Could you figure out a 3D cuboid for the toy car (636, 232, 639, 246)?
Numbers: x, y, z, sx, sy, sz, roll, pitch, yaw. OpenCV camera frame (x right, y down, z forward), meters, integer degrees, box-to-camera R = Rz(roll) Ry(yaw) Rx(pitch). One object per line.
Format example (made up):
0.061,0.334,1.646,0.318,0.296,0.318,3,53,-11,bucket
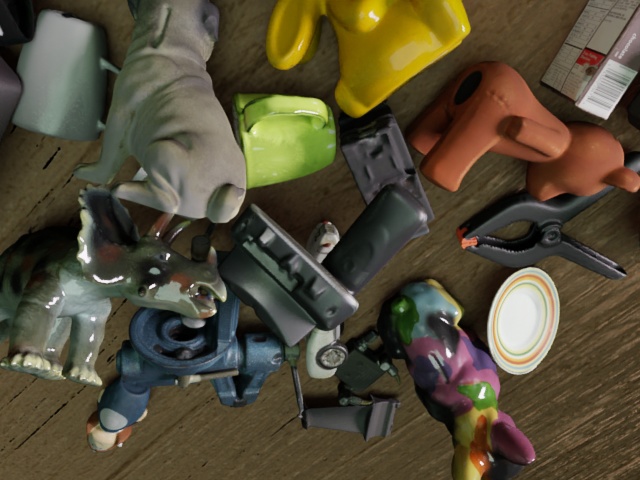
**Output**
0.402,-0.017,0.584,0.109,0.161,0.103,18,160,-7,toy car

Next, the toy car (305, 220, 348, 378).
0.005,0.074,0.638,0.056,0.074,0.201,-2,119,-2,toy car

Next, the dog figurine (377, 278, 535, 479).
0.155,0.169,0.617,0.108,0.219,0.191,-32,116,11,dog figurine

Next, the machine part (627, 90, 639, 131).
0.364,-0.161,0.492,0.179,0.056,0.179,-25,143,-21,machine part

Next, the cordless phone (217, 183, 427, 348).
-0.001,-0.002,0.505,0.146,0.089,0.184,44,122,6,cordless phone

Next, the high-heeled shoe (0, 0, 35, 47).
-0.266,-0.282,0.408,0.145,0.086,0.248,28,116,-3,high-heeled shoe

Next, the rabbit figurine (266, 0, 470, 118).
0.028,-0.209,0.479,0.162,0.122,0.173,-29,102,23,rabbit figurine

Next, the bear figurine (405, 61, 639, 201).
0.203,-0.086,0.538,0.195,0.120,0.132,29,118,-23,bear figurine

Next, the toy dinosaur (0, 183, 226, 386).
-0.287,0.049,0.572,0.405,0.192,0.131,-5,154,36,toy dinosaur

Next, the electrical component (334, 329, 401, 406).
0.057,0.174,0.713,0.102,0.045,0.078,-39,115,17,electrical component

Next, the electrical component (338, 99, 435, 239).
0.068,-0.067,0.541,0.058,0.115,0.134,-21,118,14,electrical component

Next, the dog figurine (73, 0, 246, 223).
-0.110,-0.122,0.460,0.173,0.121,0.190,21,98,20,dog figurine

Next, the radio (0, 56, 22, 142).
-0.378,-0.093,0.499,0.131,0.073,0.229,47,112,19,radio

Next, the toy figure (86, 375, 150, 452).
-0.282,0.242,0.733,0.064,0.058,0.154,44,116,19,toy figure

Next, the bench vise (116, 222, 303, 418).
-0.120,0.099,0.624,0.224,0.129,0.240,7,124,-7,bench vise

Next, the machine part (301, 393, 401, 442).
0.039,0.249,0.759,0.139,0.039,0.084,6,124,-8,machine part

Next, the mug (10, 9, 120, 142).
-0.228,-0.151,0.501,0.110,0.081,0.107,16,108,-1,mug
